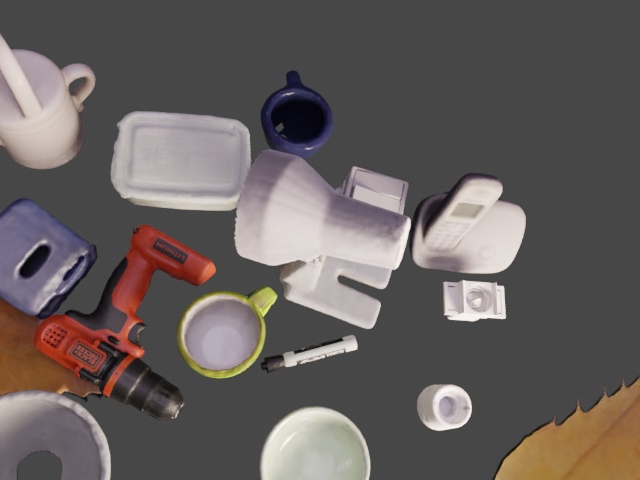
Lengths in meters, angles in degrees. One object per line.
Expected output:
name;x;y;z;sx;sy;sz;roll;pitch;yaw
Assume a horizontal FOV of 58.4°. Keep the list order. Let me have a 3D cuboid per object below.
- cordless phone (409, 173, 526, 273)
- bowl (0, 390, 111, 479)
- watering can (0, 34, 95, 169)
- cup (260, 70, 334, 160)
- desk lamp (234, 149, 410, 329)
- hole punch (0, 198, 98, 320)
cordless phone;0.200;-0.024;0.711;0.148;0.185;0.094;2;72;-10
bowl;-0.297;0.242;0.588;0.167;0.074;0.167;3;72;-10
watering can;-0.343;-0.159;0.644;0.101;0.194;0.173;37;70;3
cup;-0.037;-0.152;0.755;0.092;0.095;0.118;-4;73;-12
desk lamp;0.006;0.002;0.650;0.203;0.213;0.118;21;70;-4
hole punch;-0.321;0.021;0.645;0.101;0.091;0.109;32;69;1
